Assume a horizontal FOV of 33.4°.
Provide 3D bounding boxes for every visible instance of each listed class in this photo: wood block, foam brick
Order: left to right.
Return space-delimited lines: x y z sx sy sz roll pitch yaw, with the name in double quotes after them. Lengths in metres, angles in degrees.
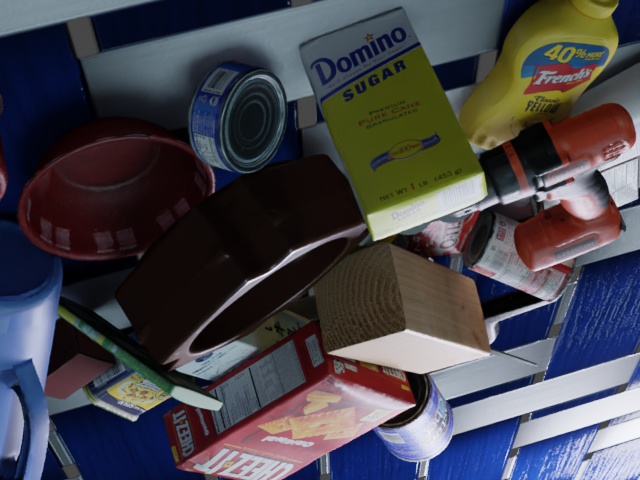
-0.256 0.118 1.082 0.078 0.053 0.051 -33 146 21 "foam brick"
0.087 0.074 1.088 0.091 0.090 0.205 -20 159 27 "wood block"

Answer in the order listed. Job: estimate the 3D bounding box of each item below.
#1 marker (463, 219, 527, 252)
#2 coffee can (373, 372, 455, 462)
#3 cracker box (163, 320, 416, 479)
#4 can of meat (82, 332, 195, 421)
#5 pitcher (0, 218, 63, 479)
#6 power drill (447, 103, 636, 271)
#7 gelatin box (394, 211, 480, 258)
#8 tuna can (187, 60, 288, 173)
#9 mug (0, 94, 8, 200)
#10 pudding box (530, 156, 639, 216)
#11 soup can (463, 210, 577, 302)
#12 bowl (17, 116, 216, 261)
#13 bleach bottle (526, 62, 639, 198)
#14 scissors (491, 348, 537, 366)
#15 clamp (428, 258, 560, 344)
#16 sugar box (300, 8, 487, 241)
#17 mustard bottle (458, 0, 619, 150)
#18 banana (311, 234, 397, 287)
0.215 -0.010 1.179 0.121 0.020 0.020 -18 148 -3 "marker"
0.110 0.218 1.384 0.103 0.103 0.140 -24 147 6 "coffee can"
-0.031 0.182 1.133 0.214 0.072 0.164 -34 145 22 "cracker box"
-0.196 0.144 1.149 0.084 0.057 0.102 -30 147 12 "can of meat"
-0.295 0.106 0.947 0.149 0.145 0.243 17 131 -9 "pitcher"
0.205 -0.038 0.988 0.184 0.057 0.187 -21 151 9 "power drill"
0.123 -0.016 1.108 0.073 0.030 0.089 -9 146 -17 "gelatin box"
-0.063 -0.096 0.839 0.085 0.034 0.086 -29 128 -47 "tuna can"
-0.264 -0.073 0.765 0.093 0.081 0.117 18 132 -44 "mug"
0.278 -0.058 1.125 0.113 0.039 0.090 -24 148 3 "pudding box"
0.212 0.017 1.137 0.102 0.068 0.069 22 135 -10 "soup can"
-0.170 -0.051 0.874 0.162 0.055 0.162 -14 147 -10 "bowl"
0.261 -0.105 1.024 0.251 0.068 0.102 -24 148 11 "bleach bottle"
0.150 0.125 1.275 0.201 0.016 0.096 26 146 -16 "scissors"
0.184 0.088 1.259 0.164 0.036 0.210 8 148 1 "clamp"
0.053 -0.093 0.820 0.093 0.176 0.048 -21 150 -1 "sugar box"
0.200 -0.156 0.916 0.096 0.058 0.192 2 142 -22 "mustard bottle"
0.004 0.014 1.088 0.198 0.037 0.069 -25 122 4 "banana"
